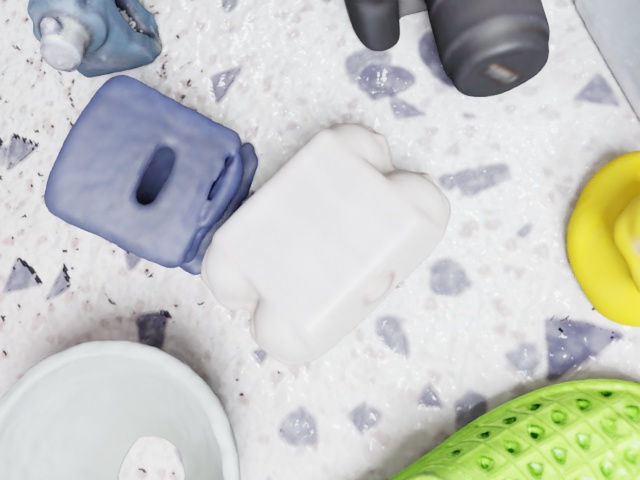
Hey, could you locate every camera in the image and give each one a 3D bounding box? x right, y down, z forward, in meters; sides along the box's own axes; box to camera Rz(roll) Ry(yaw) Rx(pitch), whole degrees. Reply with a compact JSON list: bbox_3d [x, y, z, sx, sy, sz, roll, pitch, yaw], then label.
[{"bbox_3d":[0.086,-0.168,0.375,0.143,0.101,0.137,-12,74,8],"label":"camera"}]

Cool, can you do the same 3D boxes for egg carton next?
[{"bbox_3d":[0.003,0.001,0.364,0.150,0.069,0.107,-46,72,-3],"label":"egg carton"}]

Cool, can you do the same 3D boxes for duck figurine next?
[{"bbox_3d":[0.186,-0.007,0.322,0.077,0.086,0.104,3,76,12],"label":"duck figurine"}]

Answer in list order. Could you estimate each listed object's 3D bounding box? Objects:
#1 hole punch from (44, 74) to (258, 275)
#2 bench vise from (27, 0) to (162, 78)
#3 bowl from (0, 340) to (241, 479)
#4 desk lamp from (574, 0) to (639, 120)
[{"bbox_3d":[-0.108,-0.042,0.385,0.101,0.091,0.109,22,81,15],"label":"hole punch"},{"bbox_3d":[-0.176,-0.228,0.378,0.121,0.220,0.207,-28,72,3],"label":"bench vise"},{"bbox_3d":[-0.117,0.146,0.347,0.167,0.075,0.167,-3,75,10],"label":"bowl"},{"bbox_3d":[0.230,-0.121,0.276,0.118,0.214,0.203,-23,73,5],"label":"desk lamp"}]
